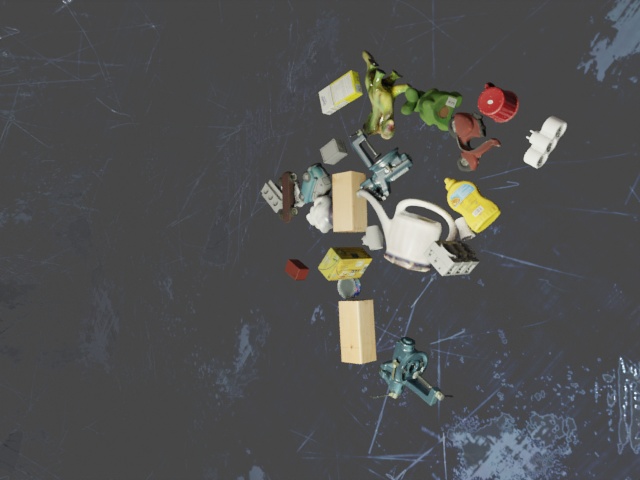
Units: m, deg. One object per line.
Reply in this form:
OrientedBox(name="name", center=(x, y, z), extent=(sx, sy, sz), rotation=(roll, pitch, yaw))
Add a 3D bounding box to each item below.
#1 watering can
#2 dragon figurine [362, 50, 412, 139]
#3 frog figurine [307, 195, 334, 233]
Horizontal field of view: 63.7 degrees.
OrientedBox(name="watering can", center=(0.260, -0.030, 1.643), extent=(0.349, 0.104, 0.223), rotation=(19, 100, 27))
OrientedBox(name="dragon figurine", center=(0.186, -0.478, 1.766), extent=(0.419, 0.122, 0.238), rotation=(-112, 36, -52))
OrientedBox(name="frog figurine", center=(0.006, -0.096, 1.909), extent=(0.159, 0.124, 0.136), rotation=(-2, 106, 33))
